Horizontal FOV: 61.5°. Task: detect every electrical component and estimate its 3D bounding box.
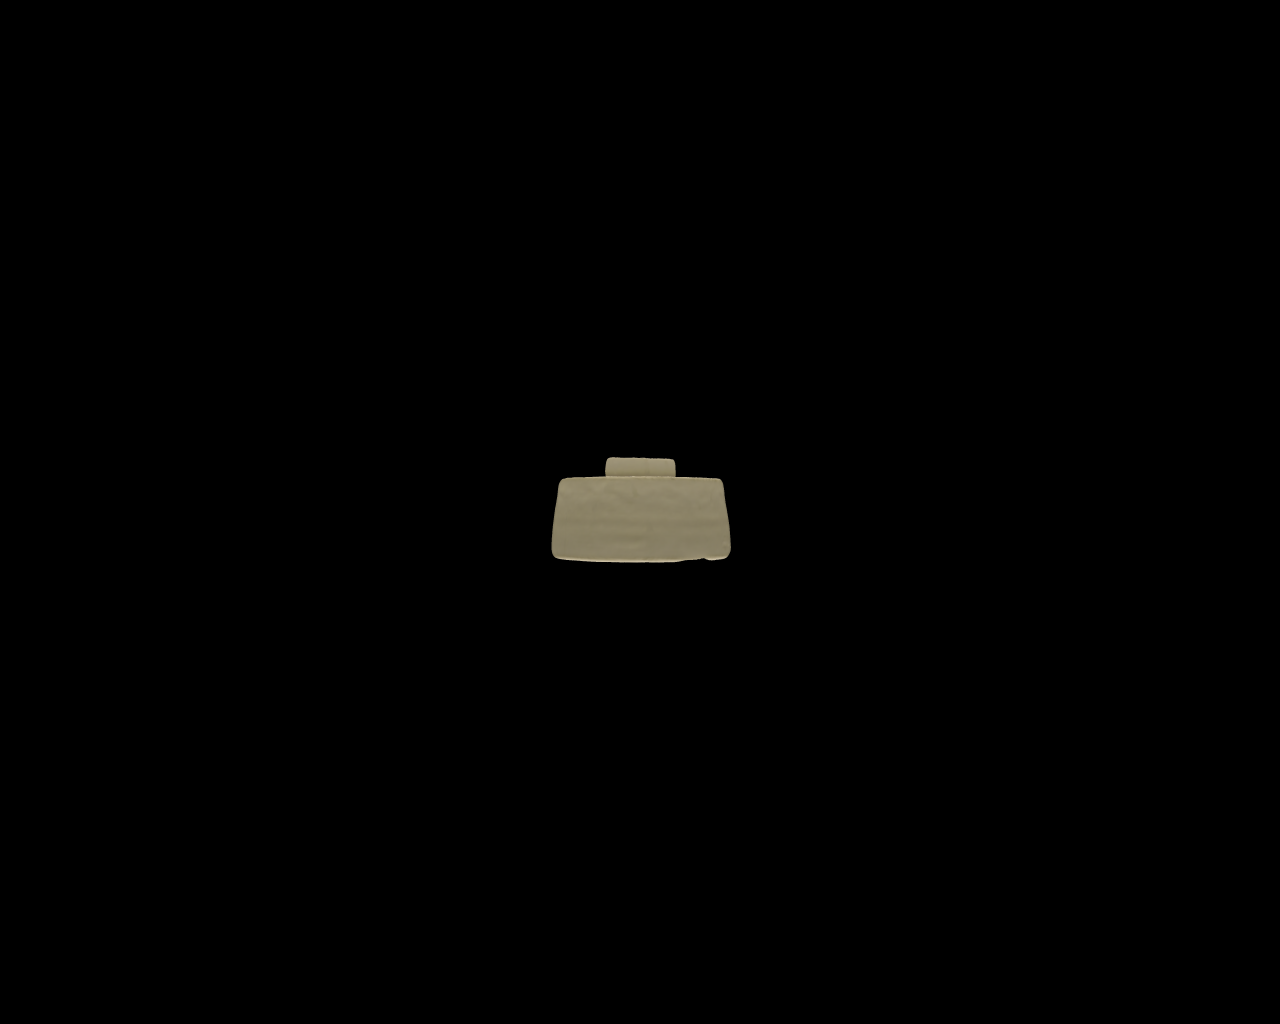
[{"bbox_3d":[0.001,-0.003,0.650,0.108,0.060,0.108,0,0,0],"label":"electrical component"}]
